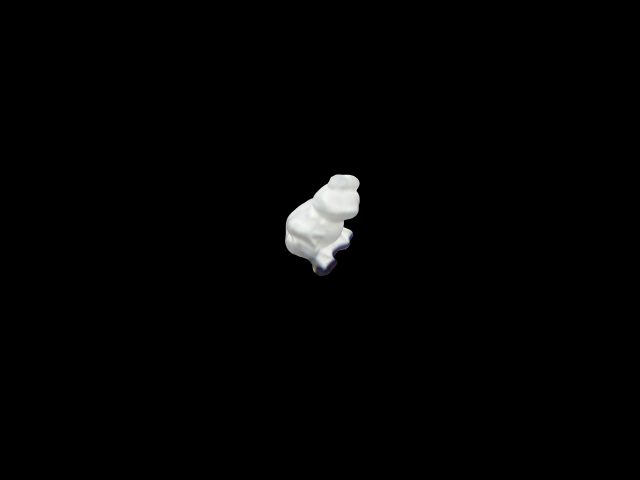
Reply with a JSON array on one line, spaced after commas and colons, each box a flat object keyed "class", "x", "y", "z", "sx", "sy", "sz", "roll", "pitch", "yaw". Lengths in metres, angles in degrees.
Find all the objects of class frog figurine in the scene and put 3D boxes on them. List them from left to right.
[{"class": "frog figurine", "x": 0.003, "y": -0.043, "z": 0.850, "sx": 0.139, "sy": 0.155, "sz": 0.124, "roll": -31, "pitch": 50, "yaw": -30}]
